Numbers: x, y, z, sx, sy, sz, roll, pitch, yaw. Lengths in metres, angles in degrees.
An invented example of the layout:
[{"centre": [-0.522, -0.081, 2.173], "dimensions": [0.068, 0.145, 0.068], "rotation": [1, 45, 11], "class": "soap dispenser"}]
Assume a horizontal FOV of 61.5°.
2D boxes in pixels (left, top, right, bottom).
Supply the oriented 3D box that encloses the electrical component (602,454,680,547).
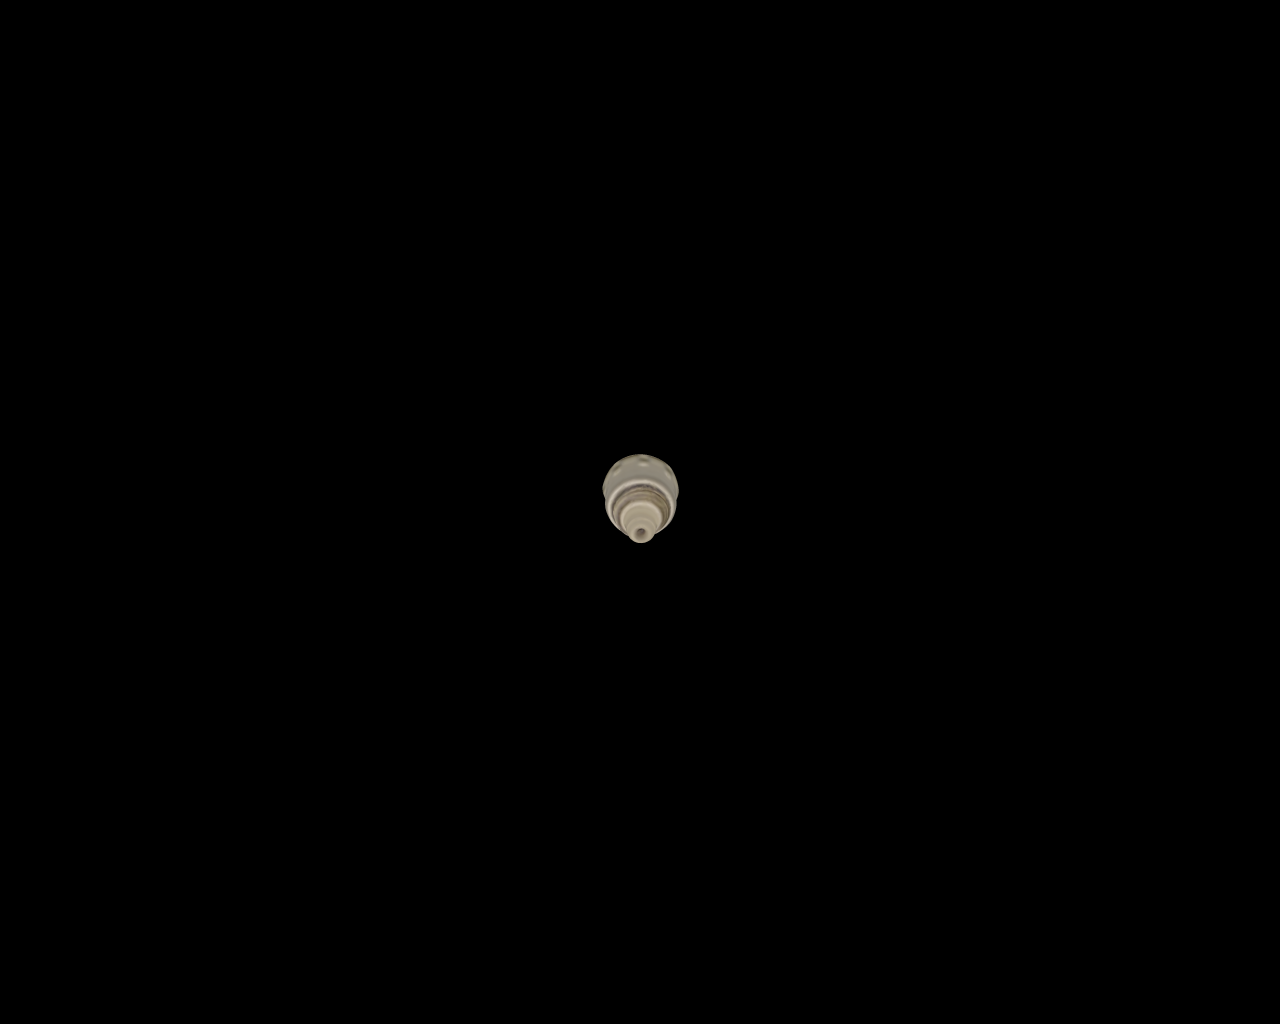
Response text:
[{"centre": [0.001, -0.003, 0.650], "dimensions": [0.048, 0.048, 0.062], "rotation": [0, 31, 0], "class": "electrical component"}]
